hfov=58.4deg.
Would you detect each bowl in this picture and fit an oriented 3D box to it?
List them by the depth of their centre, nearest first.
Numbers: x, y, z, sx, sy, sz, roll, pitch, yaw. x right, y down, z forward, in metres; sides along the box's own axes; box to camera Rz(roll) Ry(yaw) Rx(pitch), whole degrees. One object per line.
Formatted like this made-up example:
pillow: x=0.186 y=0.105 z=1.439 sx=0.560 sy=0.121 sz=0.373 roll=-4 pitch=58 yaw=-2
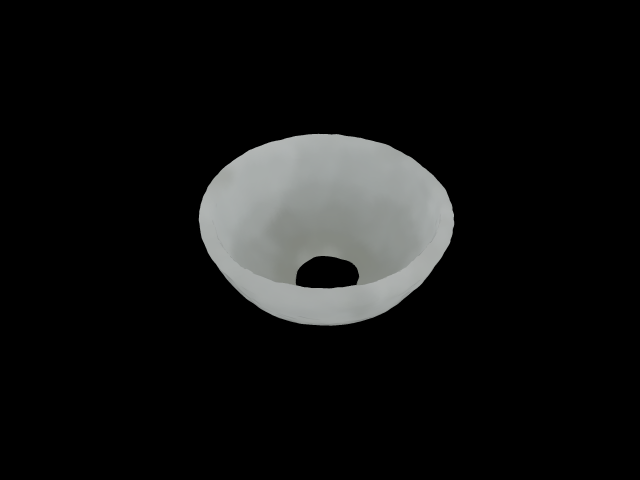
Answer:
bowl: x=0.004 y=0.001 z=0.400 sx=0.167 sy=0.075 sz=0.167 roll=0 pitch=44 yaw=0
